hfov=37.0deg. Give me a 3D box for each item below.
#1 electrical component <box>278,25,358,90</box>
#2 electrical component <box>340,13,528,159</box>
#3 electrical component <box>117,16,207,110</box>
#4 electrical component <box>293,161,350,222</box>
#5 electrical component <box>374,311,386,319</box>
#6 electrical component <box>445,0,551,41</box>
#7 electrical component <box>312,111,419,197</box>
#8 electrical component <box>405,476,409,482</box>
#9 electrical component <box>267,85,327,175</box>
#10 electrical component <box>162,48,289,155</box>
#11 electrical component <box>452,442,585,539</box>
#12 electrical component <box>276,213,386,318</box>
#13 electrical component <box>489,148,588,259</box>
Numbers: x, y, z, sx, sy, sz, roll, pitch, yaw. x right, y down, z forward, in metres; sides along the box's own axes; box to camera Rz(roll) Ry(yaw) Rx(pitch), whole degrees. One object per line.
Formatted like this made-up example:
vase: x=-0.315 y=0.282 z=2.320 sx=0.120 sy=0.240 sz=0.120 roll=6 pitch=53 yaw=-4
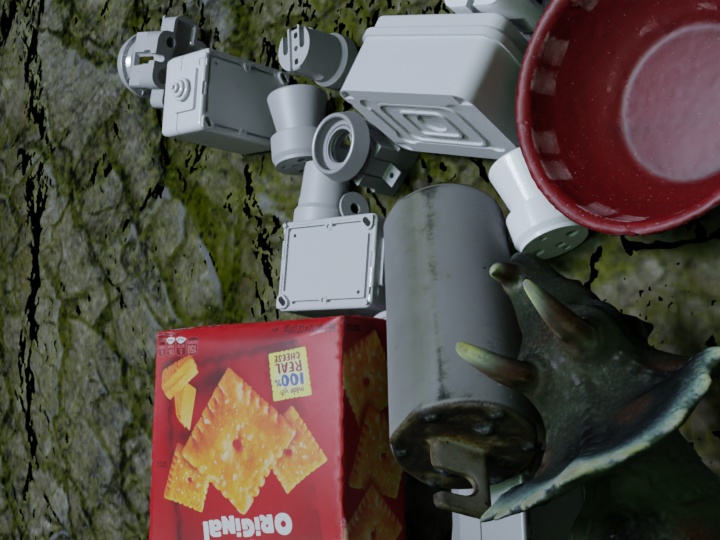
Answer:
electrical component: x=-0.031 y=-0.156 z=0.785 sx=0.040 sy=0.046 sz=0.040 roll=-10 pitch=77 yaw=45
electrical component: x=0.055 y=-0.113 z=0.661 sx=0.113 sy=0.078 sz=0.057 roll=13 pitch=73 yaw=46
electrical component: x=-0.171 y=-0.177 z=0.926 sx=0.057 sy=0.058 sz=0.078 roll=9 pitch=90 yaw=43
electrical component: x=-0.026 y=-0.051 z=0.768 sx=0.040 sy=0.040 sz=0.046 roll=-5 pitch=75 yaw=45
electrical component: x=0.034 y=0.055 z=0.682 sx=0.055 sy=0.047 sz=0.055 roll=-10 pitch=77 yaw=45
electrical component: x=0.092 y=-0.166 z=0.644 sx=0.078 sy=0.057 sz=0.058 roll=11 pitch=76 yaw=49
electrical component: x=0.001 y=-0.081 z=0.732 sx=0.066 sy=0.055 sz=0.048 roll=50 pitch=118 yaw=38
electrical component: x=-0.017 y=0.156 z=0.708 sx=0.096 sy=0.061 sz=0.061 roll=13 pitch=93 yaw=46
electrical component: x=-0.044 y=-0.102 z=0.791 sx=0.045 sy=0.045 sz=0.055 roll=-19 pitch=70 yaw=43
electrical component: x=-0.110 y=-0.128 z=0.826 sx=0.061 sy=0.096 sz=0.061 roll=-2 pitch=82 yaw=46
electrical component: x=0.088 y=0.138 z=0.602 sx=0.061 sy=0.062 sz=0.096 roll=-12 pitch=75 yaw=44
electrical component: x=0.000 y=0.000 z=0.721 sx=0.096 sy=0.061 sz=0.061 roll=-4 pitch=77 yaw=38
electrical component: x=0.104 y=-0.039 z=0.627 sx=0.045 sy=0.045 sz=0.055 roll=-36 pitch=60 yaw=37
